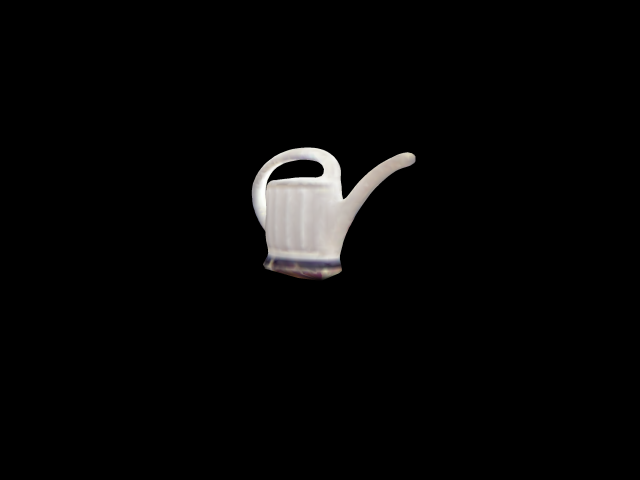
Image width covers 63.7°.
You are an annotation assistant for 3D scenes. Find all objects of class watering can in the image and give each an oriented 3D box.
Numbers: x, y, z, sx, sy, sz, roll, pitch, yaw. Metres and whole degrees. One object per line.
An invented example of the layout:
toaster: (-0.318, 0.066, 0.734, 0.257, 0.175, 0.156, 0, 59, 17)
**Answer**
watering can: (0.003, -0.043, 0.850, 0.347, 0.224, 0.104, 4, 5, 43)
